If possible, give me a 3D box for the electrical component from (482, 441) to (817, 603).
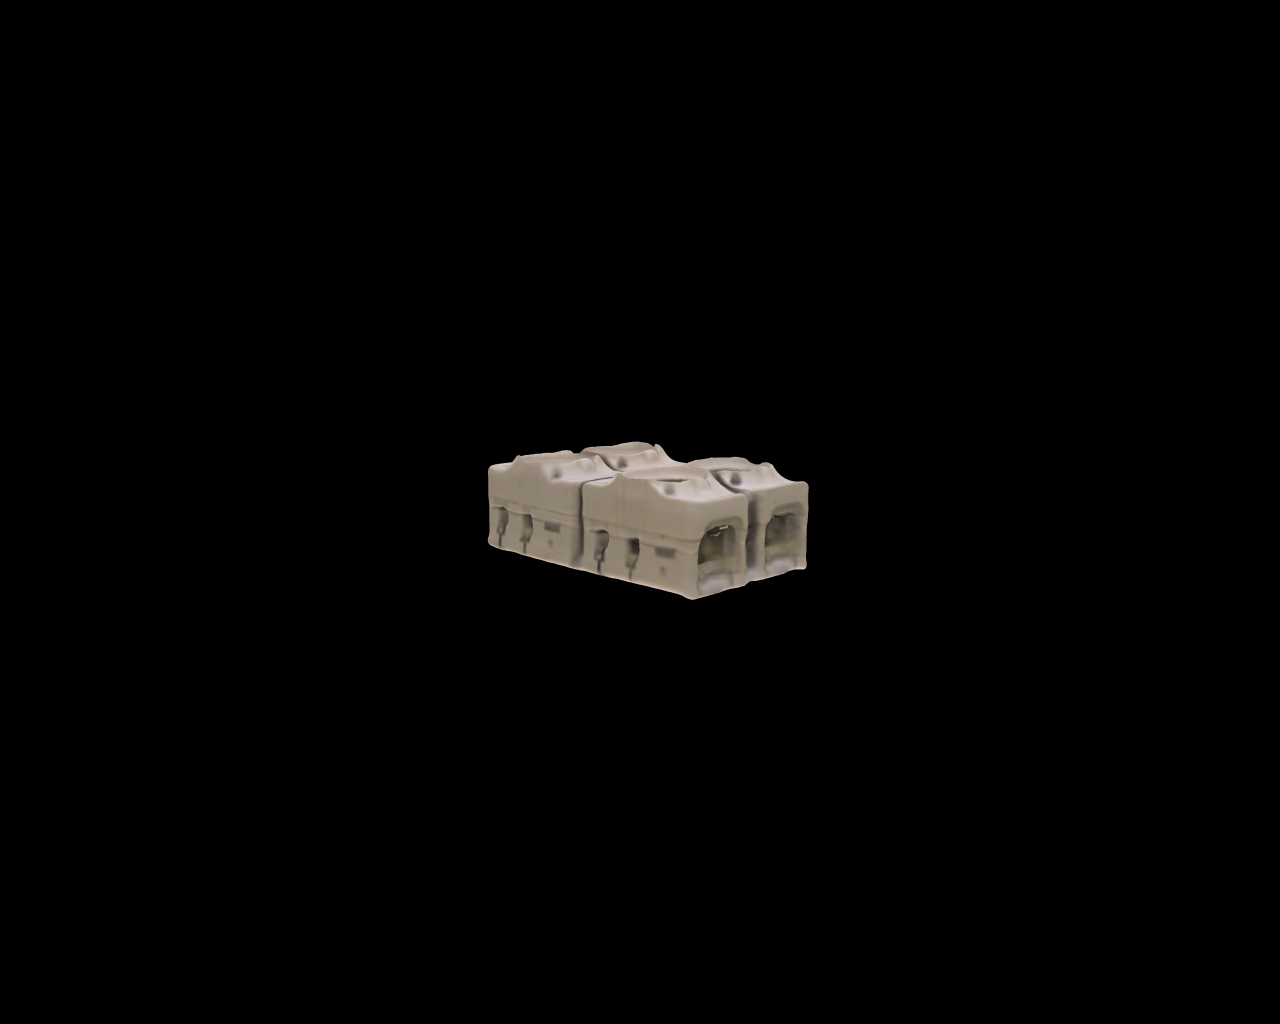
[{"bbox_3d":[0.001,-0.003,0.650,0.105,0.060,0.186,-10,15,-42],"label":"electrical component"}]
